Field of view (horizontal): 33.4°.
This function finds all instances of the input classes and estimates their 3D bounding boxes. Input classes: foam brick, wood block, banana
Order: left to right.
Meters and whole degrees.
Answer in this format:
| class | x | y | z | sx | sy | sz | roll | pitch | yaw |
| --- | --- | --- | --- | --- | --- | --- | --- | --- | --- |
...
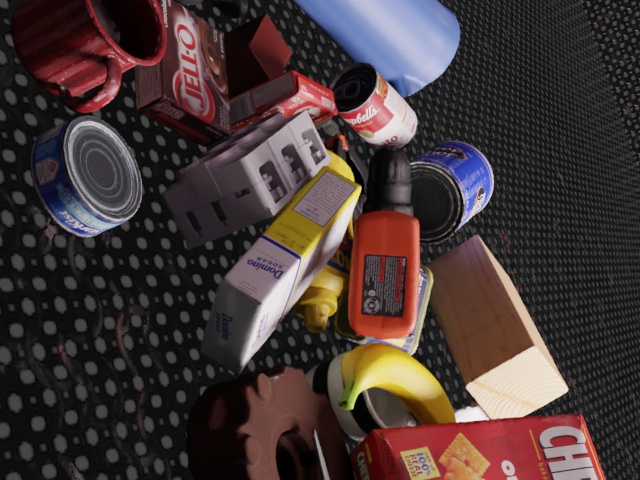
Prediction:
| class | x | y | z | sx | sy | sz | roll | pitch | yaw |
| --- | --- | --- | --- | --- | --- | --- | --- | --- | --- |
| foam brick | -0.068 | -0.177 | 1.048 | 0.051 | 0.053 | 0.078 | 56 | 30 | -25 |
| banana | 0.068 | 0.131 | 0.929 | 0.197 | 0.037 | 0.069 | 28 | 65 | -50 |
| wood block | 0.194 | 0.102 | 1.232 | 0.090 | 0.090 | 0.206 | 50 | 14 | -35 |

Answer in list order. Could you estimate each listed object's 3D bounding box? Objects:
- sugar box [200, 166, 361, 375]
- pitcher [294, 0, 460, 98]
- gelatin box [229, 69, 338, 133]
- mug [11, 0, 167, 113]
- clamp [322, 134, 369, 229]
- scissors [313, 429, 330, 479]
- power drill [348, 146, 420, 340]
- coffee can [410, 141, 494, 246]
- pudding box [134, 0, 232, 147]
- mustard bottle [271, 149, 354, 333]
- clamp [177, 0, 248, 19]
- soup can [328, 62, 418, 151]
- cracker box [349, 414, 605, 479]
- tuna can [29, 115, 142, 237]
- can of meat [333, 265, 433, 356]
| class | x | y | z | sx | sy | sz | roll | pitch | yaw |
| --- | --- | --- | --- | --- | --- | --- | --- | --- | --- |
| sugar box | -0.032 | 0.022 | 0.891 | 0.048 | 0.093 | 0.176 | 31 | 44 | 11 |
| pitcher | 0.052 | -0.295 | 1.278 | 0.242 | 0.145 | 0.149 | 34 | 8 | -45 |
| gelatin box | -0.039 | -0.125 | 1.024 | 0.073 | 0.089 | 0.030 | 19 | 55 | -57 |
| mug | -0.174 | -0.148 | 0.797 | 0.093 | 0.082 | 0.117 | 24 | 51 | -55 |
| clamp | 0.046 | -0.030 | 1.172 | 0.120 | 0.039 | 0.171 | 9 | 67 | -61 |
| scissors | 0.013 | 0.247 | 0.808 | 0.096 | 0.016 | 0.202 | -2 | 69 | -68 |
| power drill | 0.059 | 0.007 | 0.948 | 0.187 | 0.057 | 0.184 | -38 | 129 | -84 |
| coffee can | 0.147 | -0.060 | 1.310 | 0.103 | 0.103 | 0.140 | 67 | 27 | -5 |
| pudding box | -0.122 | -0.150 | 0.942 | 0.089 | 0.039 | 0.113 | 26 | 48 | -52 |
| mustard bottle | -0.006 | 0.001 | 1.029 | 0.096 | 0.058 | 0.191 | 27 | 49 | -37 |
| clamp | -0.123 | -0.260 | 0.993 | 0.164 | 0.036 | 0.210 | 58 | 16 | -22 |
| soup can | 0.063 | -0.154 | 1.261 | 0.102 | 0.069 | 0.068 | 39 | 40 | -46 |
| cracker box | 0.148 | 0.239 | 0.907 | 0.213 | 0.072 | 0.164 | -1 | 58 | -22 |
| tuna can | -0.171 | -0.048 | 0.786 | 0.086 | 0.034 | 0.086 | 41 | 38 | -43 |
| can of meat | 0.064 | 0.064 | 1.094 | 0.083 | 0.058 | 0.102 | 25 | 77 | -52 |
